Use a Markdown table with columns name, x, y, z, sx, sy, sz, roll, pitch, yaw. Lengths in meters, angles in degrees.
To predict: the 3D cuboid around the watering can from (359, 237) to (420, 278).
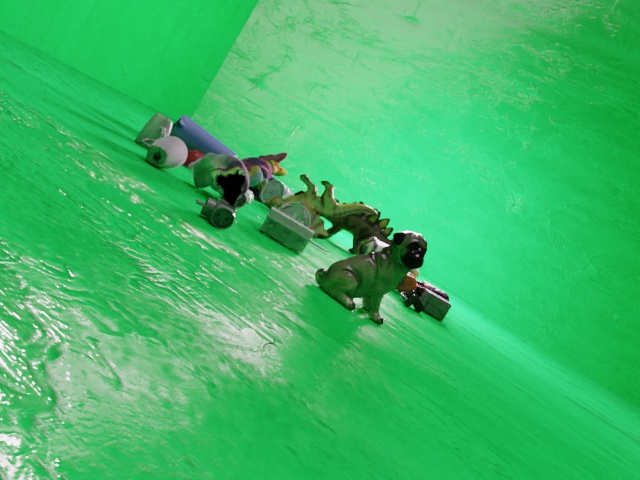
| name | x | y | z | sx | sy | sz | roll | pitch | yaw |
| --- | --- | --- | --- | --- | --- | --- | --- | --- | --- |
| watering can | 0.240 | 0.082 | 1.890 | 0.224 | 0.105 | 0.346 | 31 | -8 | -4 |

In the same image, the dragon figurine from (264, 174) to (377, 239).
| name | x | y | z | sx | sy | sz | roll | pitch | yaw |
| --- | --- | --- | --- | --- | --- | --- | --- | --- | --- |
| dragon figurine | 0.006 | -0.092 | 1.834 | 0.410 | 0.119 | 0.249 | 18 | 50 | -5 |

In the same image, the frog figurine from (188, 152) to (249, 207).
| name | x | y | z | sx | sy | sz | roll | pitch | yaw |
| --- | --- | --- | --- | --- | --- | --- | --- | --- | --- |
| frog figurine | -0.259 | -0.168 | 1.326 | 0.161 | 0.123 | 0.135 | 34 | -8 | 48 |
